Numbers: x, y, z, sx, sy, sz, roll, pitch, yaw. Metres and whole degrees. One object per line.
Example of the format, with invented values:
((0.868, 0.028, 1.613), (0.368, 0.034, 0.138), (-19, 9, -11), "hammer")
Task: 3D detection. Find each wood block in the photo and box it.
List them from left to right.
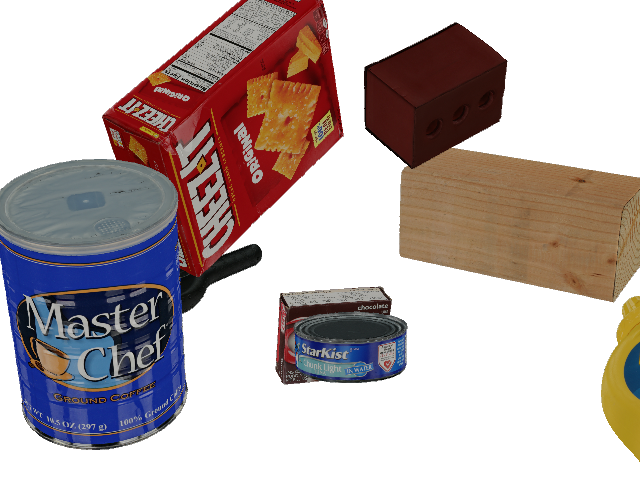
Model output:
((0.185, -0.020, 0.985), (0.206, 0.090, 0.090), (12, 26, 28), "wood block")

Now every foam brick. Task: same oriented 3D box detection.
((0.072, -0.092, 0.678), (0.078, 0.053, 0.051), (-30, 52, -22), "foam brick")

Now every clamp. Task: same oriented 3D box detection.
((-0.146, 0.043, 1.222), (0.120, 0.039, 0.171), (-2, 32, 26), "clamp")

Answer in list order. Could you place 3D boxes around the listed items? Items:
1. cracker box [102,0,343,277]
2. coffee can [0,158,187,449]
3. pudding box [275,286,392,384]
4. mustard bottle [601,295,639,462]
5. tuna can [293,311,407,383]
((-0.073, -0.098, 0.924), (0.072, 0.164, 0.213), (26, 57, 28), "cracker box")
((-0.133, 0.036, 0.631), (0.103, 0.140, 0.103), (1, 30, -1), "coffee can")
((0.013, 0.096, 1.093), (0.113, 0.090, 0.039), (-5, 27, -17), "pudding box")
((0.209, 0.095, 0.585), (0.096, 0.058, 0.191), (-8, 35, -4), "mustard bottle")
((0.023, 0.080, 0.803), (0.086, 0.034, 0.086), (-1, 10, 0), "tuna can")
